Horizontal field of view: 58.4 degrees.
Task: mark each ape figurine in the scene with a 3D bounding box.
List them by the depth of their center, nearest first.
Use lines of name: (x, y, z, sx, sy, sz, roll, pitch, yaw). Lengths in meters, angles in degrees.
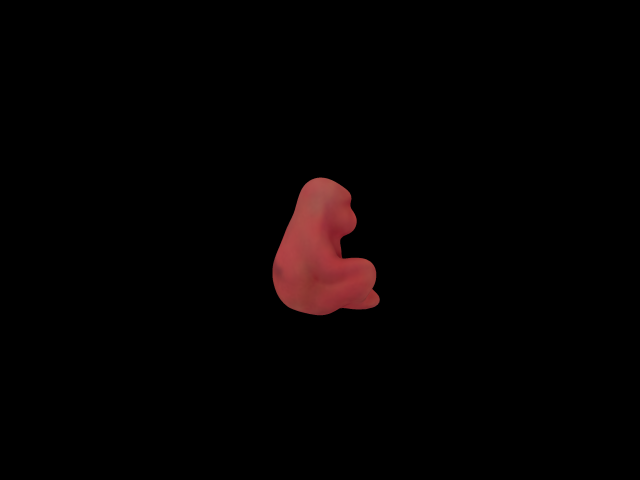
ape figurine: (0.004, 0.001, 0.400, 0.076, 0.092, 0.077, -4, 28, -7)
